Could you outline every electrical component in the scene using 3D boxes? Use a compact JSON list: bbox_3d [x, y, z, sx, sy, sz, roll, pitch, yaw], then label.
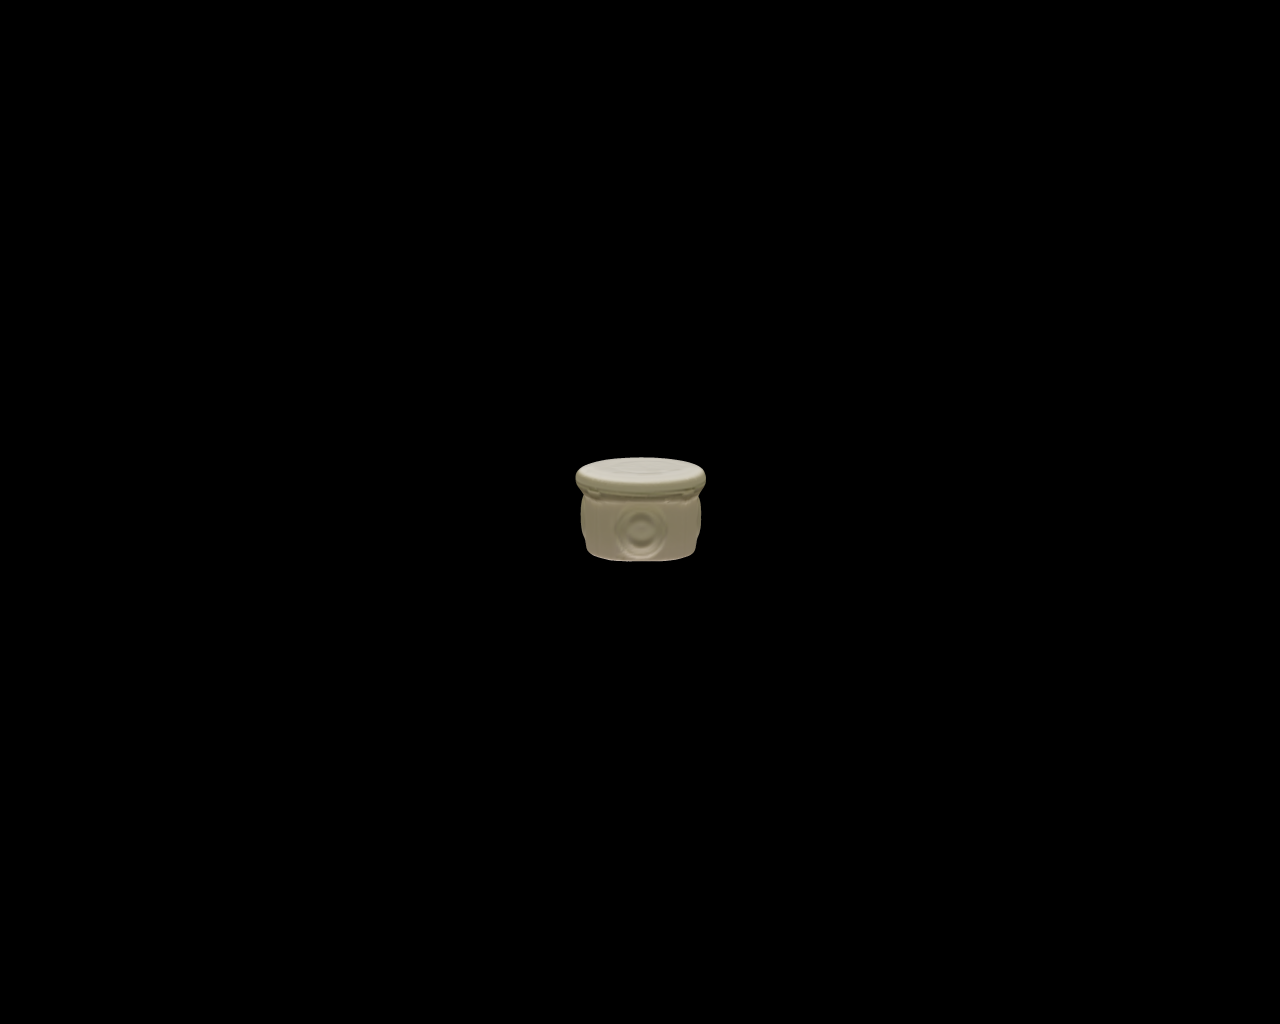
[{"bbox_3d":[0.001,-0.003,0.650,0.080,0.051,0.080,0,13,0],"label":"electrical component"}]
